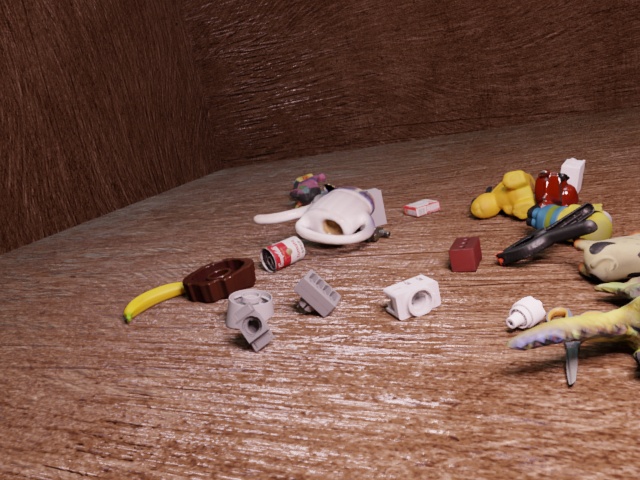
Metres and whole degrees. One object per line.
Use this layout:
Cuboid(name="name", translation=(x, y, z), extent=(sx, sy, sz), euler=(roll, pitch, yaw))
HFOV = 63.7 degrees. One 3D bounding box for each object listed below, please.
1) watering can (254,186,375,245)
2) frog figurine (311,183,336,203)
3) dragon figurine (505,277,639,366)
Cuboid(name="watering can", translation=(0.004, -0.071, 1.417), extent=(0.349, 0.102, 0.228), euler=(14, 37, 31))
Cuboid(name="frog figurine", translation=(0.026, -0.090, 1.662), extent=(0.137, 0.125, 0.156), euler=(6, -34, -29))
Cuboid(name="dragon figurine", translation=(0.464, 0.098, 0.724), extent=(0.409, 0.122, 0.243), euler=(-5, 2, 14))
